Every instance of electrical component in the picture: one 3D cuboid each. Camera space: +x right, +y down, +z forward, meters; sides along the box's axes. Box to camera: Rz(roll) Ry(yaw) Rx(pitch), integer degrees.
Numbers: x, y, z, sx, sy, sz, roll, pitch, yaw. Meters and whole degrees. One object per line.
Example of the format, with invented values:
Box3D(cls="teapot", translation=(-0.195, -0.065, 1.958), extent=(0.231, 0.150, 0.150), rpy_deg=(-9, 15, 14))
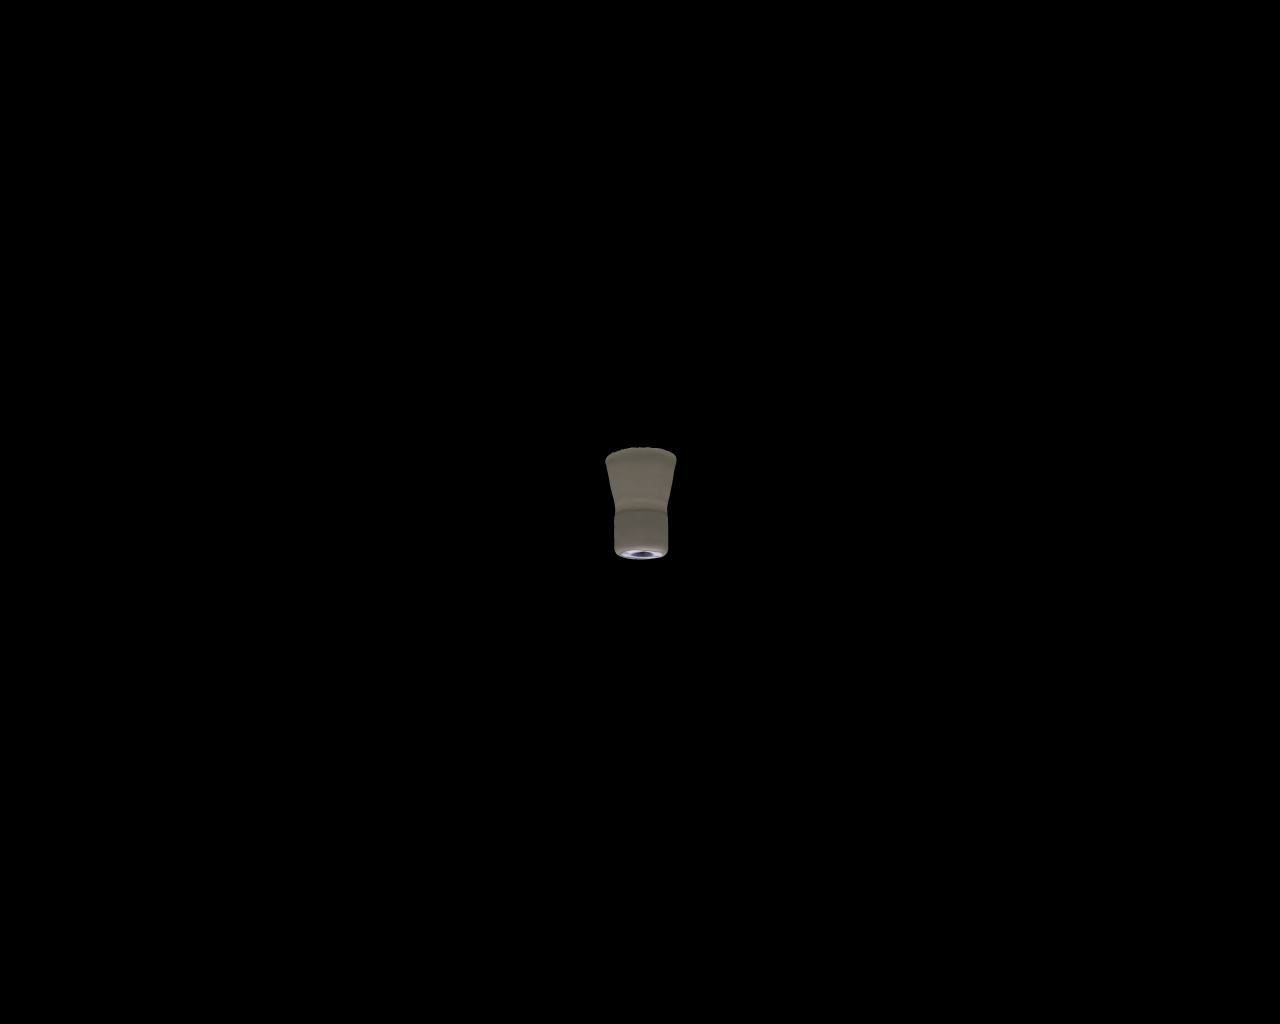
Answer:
Box3D(cls="electrical component", translation=(0.001, -0.003, 0.650), extent=(0.044, 0.065, 0.044), rpy_deg=(0, -15, 0))
